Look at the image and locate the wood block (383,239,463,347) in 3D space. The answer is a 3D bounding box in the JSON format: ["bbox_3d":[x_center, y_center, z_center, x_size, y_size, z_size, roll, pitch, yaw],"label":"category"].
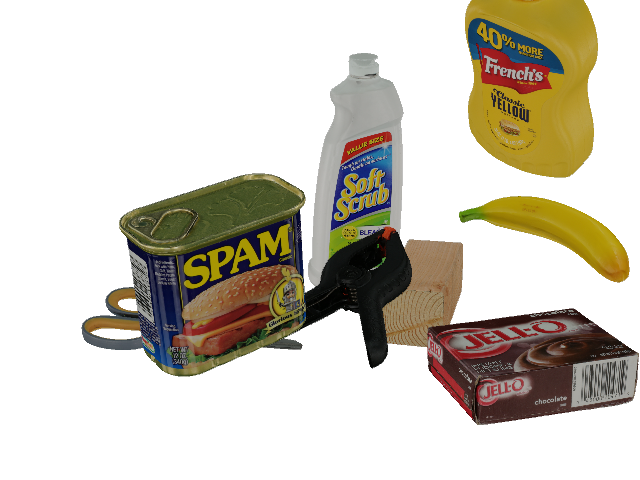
[{"bbox_3d":[0.158,0.077,1.619,0.091,0.090,0.206,4,21,14],"label":"wood block"}]

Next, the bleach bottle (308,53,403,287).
[{"bbox_3d":[0.037,-0.073,1.139,0.102,0.251,0.068,-3,24,-5],"label":"bleach bottle"}]

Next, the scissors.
[{"bbox_3d":[-0.122,0.075,1.009,0.201,0.016,0.096,-1,33,-8],"label":"scissors"}]

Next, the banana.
[{"bbox_3d":[0.227,-0.007,1.024,0.069,0.037,0.198,-39,37,-24],"label":"banana"}]

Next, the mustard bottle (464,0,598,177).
[{"bbox_3d":[0.148,-0.133,0.753,0.096,0.058,0.191,32,-27,31],"label":"mustard bottle"}]

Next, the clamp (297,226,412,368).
[{"bbox_3d":[0.035,0.047,0.898,0.120,0.039,0.171,19,45,31],"label":"clamp"}]

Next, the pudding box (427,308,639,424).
[{"bbox_3d":[0.137,0.081,0.704,0.113,0.039,0.090,-4,17,-13],"label":"pudding box"}]

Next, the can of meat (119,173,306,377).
[{"bbox_3d":[-0.057,0.019,0.605,0.101,0.084,0.058,-20,32,-30],"label":"can of meat"}]
